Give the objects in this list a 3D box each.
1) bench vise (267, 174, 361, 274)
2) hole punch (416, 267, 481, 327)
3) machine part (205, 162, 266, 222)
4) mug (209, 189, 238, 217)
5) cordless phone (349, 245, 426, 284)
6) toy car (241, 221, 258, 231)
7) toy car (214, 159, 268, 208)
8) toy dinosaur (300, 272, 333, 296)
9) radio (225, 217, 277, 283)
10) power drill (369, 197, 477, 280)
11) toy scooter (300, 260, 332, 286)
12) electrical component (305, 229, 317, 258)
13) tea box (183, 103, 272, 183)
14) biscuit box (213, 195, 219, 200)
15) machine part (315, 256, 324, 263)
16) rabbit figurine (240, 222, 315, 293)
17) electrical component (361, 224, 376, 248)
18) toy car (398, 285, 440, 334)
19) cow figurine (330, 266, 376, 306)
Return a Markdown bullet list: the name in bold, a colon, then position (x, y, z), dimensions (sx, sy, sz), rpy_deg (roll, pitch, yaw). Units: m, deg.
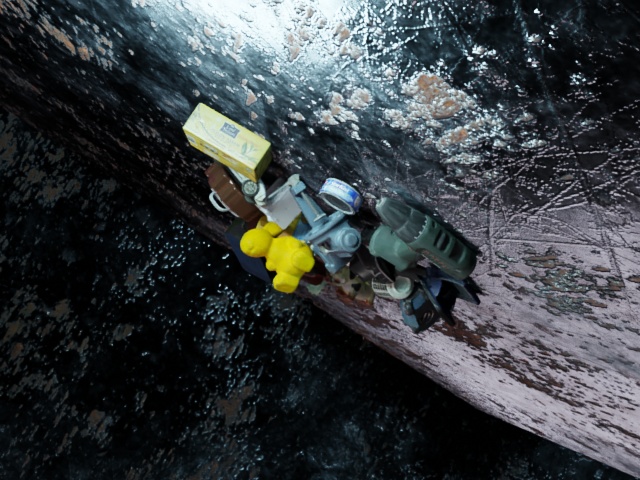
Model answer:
- **bench vise**: position (0.001, -0.040, 1.198), dimensions (0.240, 0.129, 0.224), rpy_deg (54, 174, -9)
- **hole punch**: position (0.289, 0.114, 1.213), dimensions (0.142, 0.092, 0.116), rpy_deg (39, -164, -44)
- **machine part**: position (-0.200, -0.121, 1.307), dimensions (0.179, 0.056, 0.179), rpy_deg (46, -166, -15)
- **mug**: position (-0.231, -0.111, 1.417), dimensions (0.107, 0.109, 0.081), rpy_deg (52, 136, -5)
- **cordless phone**: position (0.176, 0.063, 1.290), dimensions (0.184, 0.088, 0.146), rpy_deg (11, 162, 31)
- **toy car**: position (-0.178, -0.068, 1.518), dimensions (0.089, 0.053, 0.202), rpy_deg (38, 147, 21)
- **toy car**: position (-0.179, -0.154, 1.187), dimensions (0.202, 0.056, 0.073), rpy_deg (50, 171, 7)
- **toy dinosaur**: position (-0.080, 0.060, 1.813), dimensions (0.192, 0.131, 0.404), rpy_deg (8, 153, 32)
- **radio**: position (-0.207, 0.037, 1.713), dimensions (0.131, 0.073, 0.229), rpy_deg (25, 155, 25)
- **power drill**: position (0.170, -0.003, 1.026), dimensions (0.232, 0.086, 0.207), rpy_deg (31, 161, -12)
- **toy scooter**: position (-0.043, 0.074, 1.447), dimensions (0.135, 0.075, 0.184), rpy_deg (26, 175, -40)
- **electrical component**: position (-0.003, -0.004, 1.377), dimensions (0.063, 0.094, 0.021), rpy_deg (40, 172, -24)
- **tea box**: position (-0.187, -0.197, 1.107), dimensions (0.170, 0.068, 0.098), rpy_deg (30, 169, 1)
- **biscuit box**: position (-0.223, -0.103, 1.608), dimensions (0.202, 0.059, 0.063), rpy_deg (37, 168, -29)
- **machine part**: position (-0.041, 0.008, 1.552), dimensions (0.201, 0.087, 0.201), rpy_deg (35, 168, -13)
- **rabbit figurine**: position (-0.106, 0.018, 1.291), dimensions (0.173, 0.162, 0.122), rpy_deg (22, 129, -19)
- **electrical component**: position (0.149, 0.012, 1.183), dimensions (0.074, 0.048, 0.119), rpy_deg (39, 166, -37)
- **toy car**: position (0.259, 0.177, 1.471), dimensions (0.103, 0.109, 0.161), rpy_deg (45, 173, 47)
- **cow figurine**: position (0.104, 0.116, 1.604), dimensions (0.086, 0.127, 0.194), rpy_deg (20, 178, 45)
